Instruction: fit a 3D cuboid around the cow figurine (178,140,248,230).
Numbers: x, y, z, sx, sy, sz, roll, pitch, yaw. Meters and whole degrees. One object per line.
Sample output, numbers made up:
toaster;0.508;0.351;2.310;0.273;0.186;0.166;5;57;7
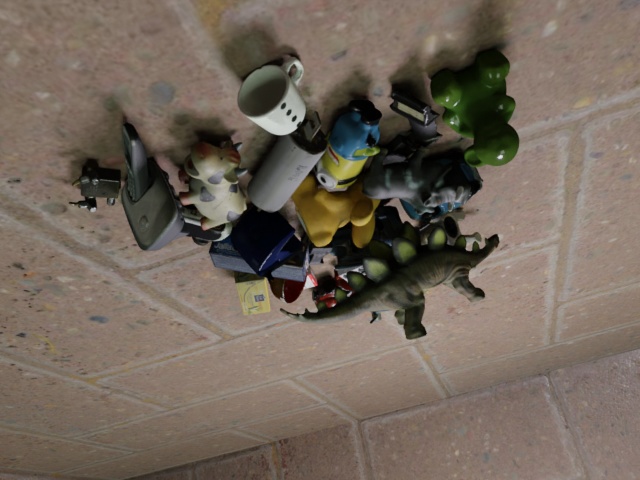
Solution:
cow figurine;-0.176;-0.097;0.927;0.127;0.085;0.194;-14;152;1

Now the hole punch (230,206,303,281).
hole punch;-0.108;-0.005;1.050;0.116;0.142;0.092;-37;153;-14

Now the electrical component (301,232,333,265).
electrical component;-0.002;-0.003;1.147;0.048;0.075;0.119;-1;152;-17

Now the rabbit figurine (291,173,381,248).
rabbit figurine;0.045;-0.068;1.010;0.173;0.162;0.121;-25;138;-11

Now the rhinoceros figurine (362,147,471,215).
rhinoceros figurine;0.169;-0.101;0.945;0.190;0.112;0.073;6;161;-3

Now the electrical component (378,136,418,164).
electrical component;0.142;-0.163;0.983;0.094;0.021;0.063;15;140;-36

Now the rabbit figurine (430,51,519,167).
rabbit figurine;0.255;-0.178;0.850;0.121;0.170;0.159;-17;148;10

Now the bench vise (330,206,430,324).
bench vise;0.123;0.052;1.143;0.224;0.240;0.129;-9;179;26

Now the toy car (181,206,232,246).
toy car;-0.265;-0.037;1.026;0.201;0.056;0.073;15;147;-35

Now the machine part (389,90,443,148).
machine part;0.163;-0.199;0.891;0.039;0.084;0.138;-59;152;-4

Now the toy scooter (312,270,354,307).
toy scooter;0.048;0.125;1.375;0.184;0.075;0.135;-29;145;22

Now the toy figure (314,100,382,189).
toy figure;0.052;-0.155;0.912;0.089;0.082;0.180;6;143;-23

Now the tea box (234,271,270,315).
tea box;-0.156;0.093;1.234;0.068;0.098;0.169;-8;150;-4

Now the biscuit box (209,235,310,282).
biscuit box;-0.125;0.033;1.117;0.203;0.059;0.062;9;149;7

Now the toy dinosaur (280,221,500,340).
toy dinosaur;0.158;0.080;1.029;0.471;0.198;0.105;-27;-166;-16

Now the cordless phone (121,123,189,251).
cordless phone;-0.273;-0.085;0.857;0.089;0.147;0.184;-19;151;-21

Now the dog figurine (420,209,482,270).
dog figurine;0.251;0.012;1.249;0.191;0.121;0.172;-18;119;45

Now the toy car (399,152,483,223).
toy car;0.229;-0.101;1.052;0.162;0.109;0.103;-25;172;0

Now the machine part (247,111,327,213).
machine part;-0.059;-0.125;0.925;0.079;0.079;0.243;9;144;-31

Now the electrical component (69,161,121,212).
electrical component;-0.381;-0.088;0.913;0.078;0.045;0.102;10;143;-28
